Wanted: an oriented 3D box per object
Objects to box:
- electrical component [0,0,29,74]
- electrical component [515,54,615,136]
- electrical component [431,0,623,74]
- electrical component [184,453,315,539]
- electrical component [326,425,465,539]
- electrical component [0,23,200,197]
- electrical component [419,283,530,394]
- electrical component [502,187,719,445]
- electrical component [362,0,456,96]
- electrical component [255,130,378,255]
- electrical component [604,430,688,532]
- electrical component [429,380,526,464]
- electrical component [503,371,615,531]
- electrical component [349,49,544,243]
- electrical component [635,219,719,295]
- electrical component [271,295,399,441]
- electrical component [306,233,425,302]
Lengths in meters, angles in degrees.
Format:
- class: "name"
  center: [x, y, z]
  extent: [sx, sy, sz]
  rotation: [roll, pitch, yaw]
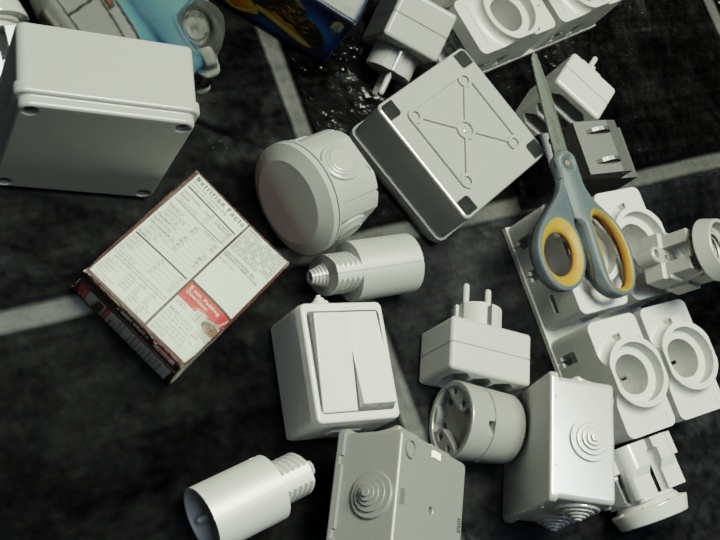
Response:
- class: "electrical component"
  center: [-0.234, -0.143, 0.692]
  extent: [0.066, 0.048, 0.055]
  rotation: [-12, 84, -31]
- class: "electrical component"
  center: [0.177, -0.150, 0.897]
  extent: [0.047, 0.066, 0.076]
  rotation: [40, 58, -8]
- class: "electrical component"
  center: [0.131, -0.241, 0.913]
  extent: [0.186, 0.060, 0.105]
  rotation: [-27, 84, -33]
- class: "electrical component"
  center: [-0.063, 0.139, 0.668]
  extent: [0.081, 0.043, 0.043]
  rotation: [-21, 81, -33]
- class: "electrical component"
  center: [0.025, 0.154, 0.684]
  extent: [0.100, 0.048, 0.099]
  rotation: [37, 52, -47]
- class: "electrical component"
  center: [-0.168, -0.096, 0.670]
  extent: [0.109, 0.109, 0.056]
  rotation: [3, 66, -26]
- class: "electrical component"
  center: [0.084, 0.047, 0.780]
  extent: [0.066, 0.047, 0.076]
  rotation: [15, 64, -22]
- class: "electrical component"
  center: [0.200, 0.035, 0.838]
  extent: [0.105, 0.060, 0.186]
  rotation: [-12, 76, -31]
- class: "electrical component"
  center: [0.029, -0.170, 0.834]
  extent: [0.047, 0.066, 0.076]
  rotation: [26, 90, -17]
- class: "electrical component"
  center: [-0.031, -0.055, 0.743]
  extent: [0.051, 0.080, 0.080]
  rotation: [-27, 84, -37]
- class: "electrical component"
  center: [0.206, 0.157, 0.794]
  extent: [0.078, 0.058, 0.057]
  rotation: [-12, 73, -30]
- class: "electrical component"
  center: [0.083, 0.108, 0.752]
  extent: [0.047, 0.055, 0.055]
  rotation: [13, 65, -27]
- class: "electrical component"
  center: [0.138, 0.127, 0.747]
  extent: [0.048, 0.099, 0.099]
  rotation: [10, 66, -10]
- class: "electrical component"
  center: [0.067, -0.096, 0.824]
  extent: [0.109, 0.056, 0.108]
  rotation: [-39, 91, -33]
- class: "electrical component"
  center: [0.248, -0.010, 0.804]
  extent: [0.066, 0.055, 0.048]
  rotation: [16, 63, -40]
- class: "electrical component"
  center: [-0.017, 0.060, 0.714]
  extent: [0.062, 0.061, 0.096]
  rotation: [0, 71, -28]
- class: "electrical component"
  center: [0.000, 0.000, 0.758]
  extent: [0.081, 0.043, 0.043]
  rotation: [-8, 74, -30]
